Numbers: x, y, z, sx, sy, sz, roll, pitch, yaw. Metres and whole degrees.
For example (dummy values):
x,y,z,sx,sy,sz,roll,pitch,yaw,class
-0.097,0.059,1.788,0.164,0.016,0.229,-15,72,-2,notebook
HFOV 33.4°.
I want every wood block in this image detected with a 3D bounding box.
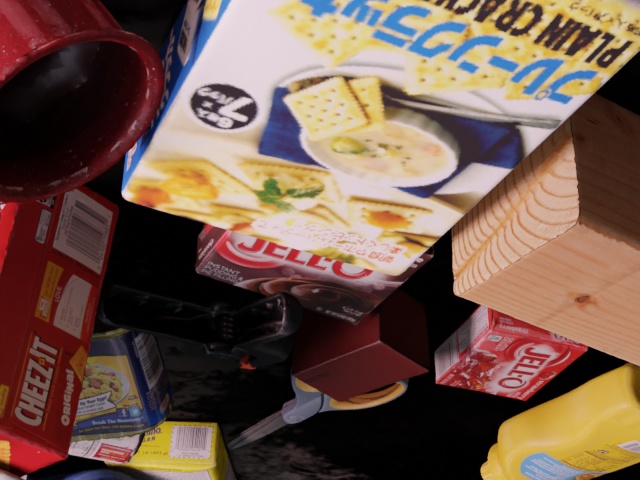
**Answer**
x,y,z,sx,sy,sz,roll,pitch,yaw,class
0.179,0.007,0.575,0.205,0.090,0.091,21,143,-27,wood block

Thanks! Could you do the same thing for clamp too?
x,y,z,sx,sy,sz,roll,pitch,yaw,class
-0.051,0.056,0.667,0.120,0.039,0.171,6,170,19,clamp

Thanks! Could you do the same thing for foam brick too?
x,y,z,sx,sy,sz,roll,pitch,yaw,class
0.026,0.066,0.707,0.078,0.051,0.053,-24,138,33,foam brick

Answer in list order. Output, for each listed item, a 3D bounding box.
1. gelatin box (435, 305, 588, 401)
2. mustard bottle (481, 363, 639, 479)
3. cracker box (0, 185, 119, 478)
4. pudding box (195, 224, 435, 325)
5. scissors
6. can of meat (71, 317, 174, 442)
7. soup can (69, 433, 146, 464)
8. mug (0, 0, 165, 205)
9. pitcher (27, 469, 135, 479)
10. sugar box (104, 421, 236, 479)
x,y,z,sx,sy,sz,roll,pitch,yaw,class
0.130,0.077,0.736,0.073,0.030,0.089,13,146,-15,gelatin box
0.196,0.154,0.824,0.096,0.058,0.192,18,143,-31,mustard bottle
-0.219,0.069,0.624,0.214,0.164,0.072,-26,135,35,cracker box
-0.004,0.001,0.620,0.113,0.039,0.090,18,143,-21,pudding box
-0.026,0.124,0.830,0.202,0.016,0.096,-22,139,31,scissors
-0.154,0.085,0.708,0.102,0.057,0.084,-7,115,12,can of meat
-0.184,0.123,0.790,0.102,0.068,0.069,18,143,-23,soup can
-0.131,-0.068,0.454,0.093,0.081,0.117,-14,146,-46,mug
-0.244,0.254,0.913,0.149,0.145,0.243,20,152,-34,pitcher
-0.124,0.212,0.943,0.093,0.048,0.176,2,149,4,sugar box
